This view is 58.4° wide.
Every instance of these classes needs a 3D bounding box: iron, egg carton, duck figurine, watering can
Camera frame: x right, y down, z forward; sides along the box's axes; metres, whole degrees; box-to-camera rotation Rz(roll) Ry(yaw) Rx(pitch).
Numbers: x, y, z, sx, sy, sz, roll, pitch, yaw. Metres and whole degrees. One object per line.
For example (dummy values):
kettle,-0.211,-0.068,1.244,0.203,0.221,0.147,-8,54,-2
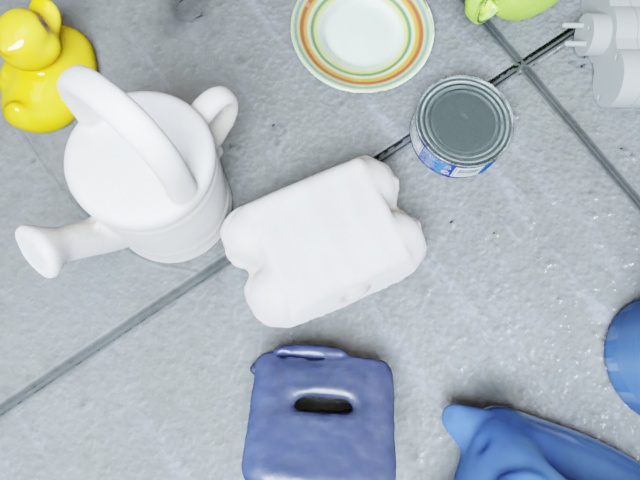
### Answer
iron,0.204,0.196,0.381,0.258,0.141,0.119,17,76,1
egg carton,0.004,0.002,0.454,0.150,0.069,0.107,-25,79,-9
duck figurine,-0.233,-0.146,0.468,0.077,0.086,0.104,16,76,1
watering can,-0.123,-0.044,0.394,0.101,0.194,0.173,21,76,2

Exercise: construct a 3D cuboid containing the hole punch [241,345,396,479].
hole punch,-0.002,0.127,0.412,0.108,0.091,0.101,4,76,-2
